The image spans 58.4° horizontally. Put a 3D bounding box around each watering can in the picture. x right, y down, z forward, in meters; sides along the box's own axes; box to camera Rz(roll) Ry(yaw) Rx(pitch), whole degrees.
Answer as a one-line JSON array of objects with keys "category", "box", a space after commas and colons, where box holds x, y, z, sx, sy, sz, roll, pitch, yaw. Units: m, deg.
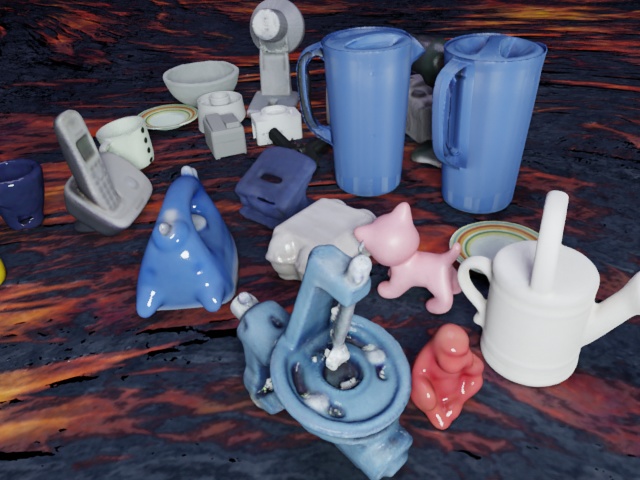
[{"category": "watering can", "box": [0.227, 0.042, 0.564, 0.172, 0.194, 0.101, 1, 34, 5]}]

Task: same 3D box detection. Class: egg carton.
[{"category": "egg carton", "box": [0.007, 0.003, 0.751, 0.107, 0.069, 0.151, 22, 41, 32]}]

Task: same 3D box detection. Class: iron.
[{"category": "iron", "box": [-0.170, -0.020, 0.732, 0.118, 0.141, 0.258, -5, 34, -2]}]

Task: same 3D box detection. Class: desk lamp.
[{"category": "desk lamp", "box": [-0.096, -0.393, 1.217, 0.118, 0.214, 0.203, 0, 34, 5]}]

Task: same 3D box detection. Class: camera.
[{"category": "camera", "box": [0.217, -0.266, 1.107, 0.137, 0.101, 0.143, -13, 35, -14]}]

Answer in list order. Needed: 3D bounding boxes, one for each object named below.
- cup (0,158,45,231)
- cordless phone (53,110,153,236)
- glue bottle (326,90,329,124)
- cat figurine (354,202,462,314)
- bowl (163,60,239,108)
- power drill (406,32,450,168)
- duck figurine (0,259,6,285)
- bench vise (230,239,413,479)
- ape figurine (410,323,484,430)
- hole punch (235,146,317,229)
[{"category": "cup", "box": [-0.454, -0.055, 0.847, 0.091, 0.095, 0.118, 4, 34, 10]}, {"category": "cordless phone", "box": [-0.323, -0.114, 0.844, 0.094, 0.185, 0.147, 0, 34, 4]}, {"category": "glue bottle", "box": [0.034, -0.320, 1.136, 0.037, 0.173, 0.078, 5, 35, 12]}, {"category": "cat figurine", "box": [0.107, 0.014, 0.683, 0.127, 0.118, 0.067, 13, 37, 23]}, {"category": "bowl", "box": [-0.259, -0.339, 1.274, 0.167, 0.075, 0.167, -2, 34, 1]}, {"category": "power drill", "box": [0.206, -0.231, 0.960, 0.228, 0.209, 0.076, 19, 40, 30]}, {"category": "duck figurine", "box": [-0.457, 0.027, 0.733, 0.077, 0.086, 0.104, -5, 34, -3]}, {"category": "bench vise", "box": [-0.015, 0.088, 0.491, 0.206, 0.220, 0.122, 14, 38, 24]}, {"category": "ape figurine", "box": [0.121, 0.120, 0.547, 0.078, 0.092, 0.076, -7, 34, -7]}, {"category": "hole punch", "box": [-0.064, -0.079, 0.858, 0.108, 0.091, 0.101, 21, 41, 31]}]
